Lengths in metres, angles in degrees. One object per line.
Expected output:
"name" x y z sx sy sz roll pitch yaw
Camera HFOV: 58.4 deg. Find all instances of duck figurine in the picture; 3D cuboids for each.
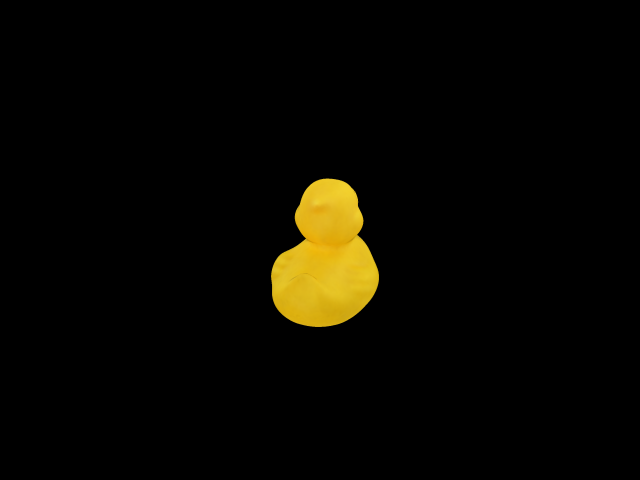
"duck figurine" 0.004 0.001 0.400 0.077 0.086 0.105 10 34 16
